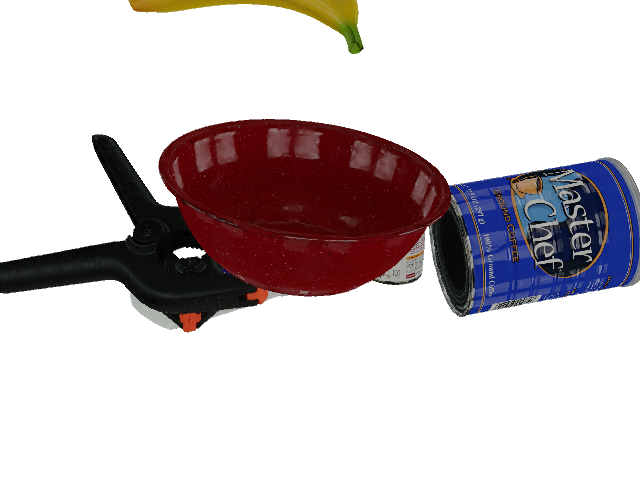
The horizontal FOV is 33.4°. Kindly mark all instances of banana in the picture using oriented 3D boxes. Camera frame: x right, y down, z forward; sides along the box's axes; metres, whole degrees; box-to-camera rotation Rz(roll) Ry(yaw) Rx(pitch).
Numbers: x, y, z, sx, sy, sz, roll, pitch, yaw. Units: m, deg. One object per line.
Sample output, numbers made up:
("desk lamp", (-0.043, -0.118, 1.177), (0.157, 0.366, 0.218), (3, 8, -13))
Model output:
("banana", (-0.052, -0.194, 0.833), (0.198, 0.069, 0.037), (13, -40, 17))

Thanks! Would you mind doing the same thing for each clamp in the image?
("clamp", (-0.123, 0.032, 1.083), (0.120, 0.039, 0.171), (-11, 34, -10))
("clamp", (-0.133, -0.005, 0.831), (0.210, 0.164, 0.036), (14, -34, 13))

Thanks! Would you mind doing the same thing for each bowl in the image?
("bowl", (-0.011, -0.014, 0.598), (0.162, 0.055, 0.162), (6, 26, -3))

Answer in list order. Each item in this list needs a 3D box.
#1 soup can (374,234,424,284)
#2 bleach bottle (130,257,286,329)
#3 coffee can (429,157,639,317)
("soup can", (0.084, -0.010, 1.203), (0.068, 0.102, 0.068), (1, 24, 0))
("bleach bottle", (-0.118, 0.052, 1.404), (0.250, 0.068, 0.103), (-13, 28, -42))
("coffee can", (0.166, -0.003, 0.827), (0.140, 0.103, 0.103), (-10, 1, -8))
